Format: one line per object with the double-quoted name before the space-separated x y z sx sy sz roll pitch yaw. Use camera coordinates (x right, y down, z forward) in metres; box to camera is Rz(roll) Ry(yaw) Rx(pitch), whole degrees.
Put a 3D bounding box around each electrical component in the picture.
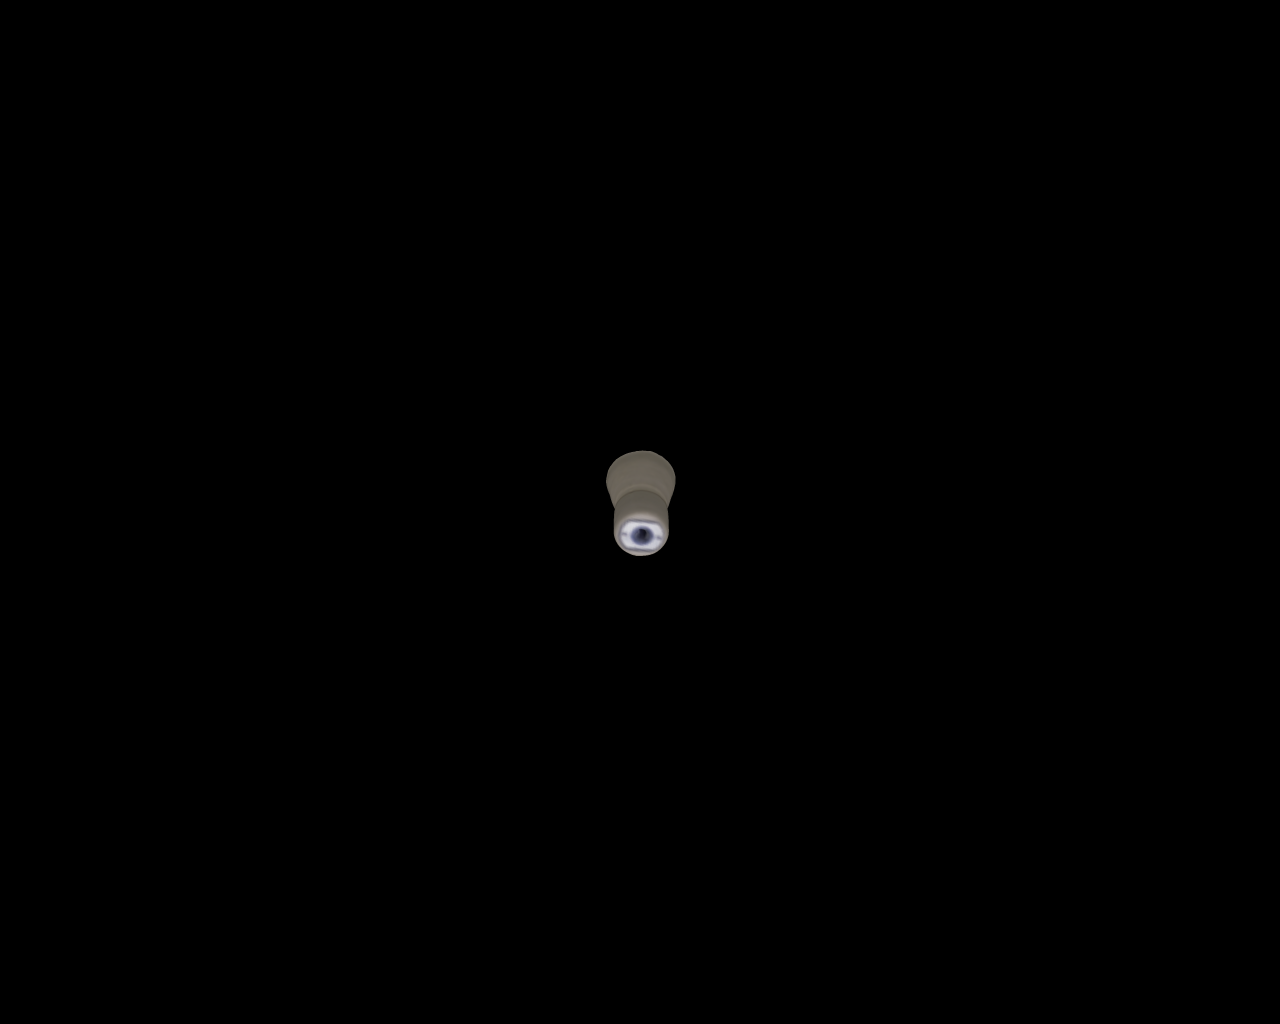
"electrical component" 0.001 -0.003 0.650 0.044 0.044 0.065 0 35 0
